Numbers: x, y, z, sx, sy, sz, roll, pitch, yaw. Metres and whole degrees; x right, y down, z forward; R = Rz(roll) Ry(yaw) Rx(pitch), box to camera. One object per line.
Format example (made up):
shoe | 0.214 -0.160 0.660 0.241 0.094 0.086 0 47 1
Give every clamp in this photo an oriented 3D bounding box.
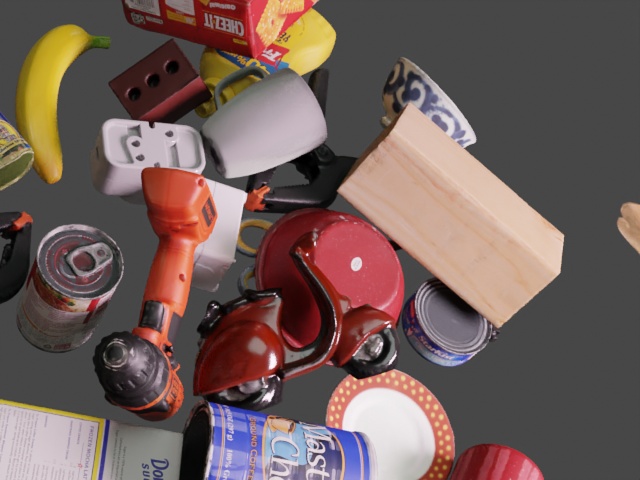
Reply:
clamp | -0.296 0.026 0.859 0.120 0.039 0.171 46 38 -23
clamp | 0.005 -0.077 1.094 0.164 0.036 0.209 42 48 3

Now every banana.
banana | -0.251 -0.142 1.006 0.069 0.037 0.197 20 53 -13

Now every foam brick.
foam brick | -0.153 -0.144 1.025 0.078 0.051 0.053 -36 73 0

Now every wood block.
wood block | 0.129 -0.025 1.040 0.206 0.090 0.090 40 27 -5

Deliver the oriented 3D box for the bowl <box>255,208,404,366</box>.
bowl | 0.022 0.034 1.002 0.161 0.055 0.162 13 62 -26

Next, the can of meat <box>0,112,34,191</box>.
can of meat | -0.311 -0.078 0.922 0.084 0.058 0.101 49 52 5

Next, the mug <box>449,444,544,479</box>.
mug | 0.153 0.242 0.933 0.117 0.093 0.081 61 37 -23

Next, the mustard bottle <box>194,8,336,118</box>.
mustard bottle | -0.069 -0.183 1.110 0.096 0.058 0.191 33 51 9

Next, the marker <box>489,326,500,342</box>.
marker | 0.157 0.049 1.099 0.020 0.020 0.121 -4 61 -29

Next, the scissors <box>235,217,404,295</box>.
scissors | -0.007 0.001 1.049 0.201 0.016 0.096 -25 75 -36

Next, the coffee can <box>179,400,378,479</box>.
coffee can | -0.038 0.192 0.853 0.140 0.103 0.103 15 54 -18

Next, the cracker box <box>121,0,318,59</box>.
cracker box | -0.082 -0.284 1.124 0.164 0.072 0.213 19 46 24

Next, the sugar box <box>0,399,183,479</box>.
sugar box | -0.197 0.181 0.818 0.176 0.048 0.093 17 54 -21

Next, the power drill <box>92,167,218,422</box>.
power drill | -0.129 0.042 0.834 0.057 0.184 0.187 10 72 2

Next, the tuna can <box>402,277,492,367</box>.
tuna can | 0.124 0.081 1.052 0.086 0.034 0.086 13 54 -19

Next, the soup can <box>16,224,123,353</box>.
soup can | -0.205 0.041 0.867 0.068 0.102 0.068 13 55 -19
